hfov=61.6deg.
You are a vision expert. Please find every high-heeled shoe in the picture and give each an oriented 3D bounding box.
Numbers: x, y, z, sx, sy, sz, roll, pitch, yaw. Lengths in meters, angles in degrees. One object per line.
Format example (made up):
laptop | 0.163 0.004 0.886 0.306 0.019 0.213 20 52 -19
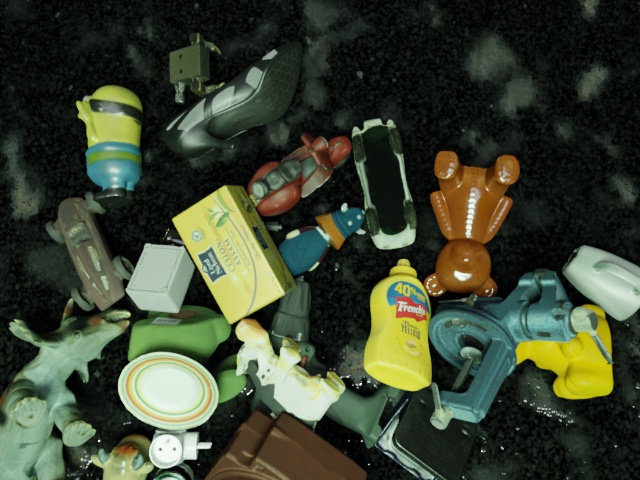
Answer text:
high-heeled shoe | -0.135 -0.223 0.840 0.145 0.086 0.249 18 65 32

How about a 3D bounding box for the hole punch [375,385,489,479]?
hole punch | 0.153 0.279 0.772 0.142 0.092 0.116 35 56 6

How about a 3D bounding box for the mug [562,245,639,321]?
mug | 0.414 0.056 0.779 0.107 0.109 0.081 34 92 16

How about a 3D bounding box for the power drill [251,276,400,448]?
power drill | 0.011 0.191 0.776 0.207 0.086 0.232 22 86 -1

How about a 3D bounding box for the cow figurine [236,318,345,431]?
cow figurine | -0.058 0.182 0.718 0.167 0.068 0.098 37 95 6

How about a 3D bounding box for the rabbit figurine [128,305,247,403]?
rabbit figurine | -0.185 0.185 0.777 0.159 0.121 0.170 1 102 -6

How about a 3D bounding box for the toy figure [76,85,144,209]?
toy figure | -0.308 -0.143 0.813 0.089 0.082 0.180 -8 79 -13

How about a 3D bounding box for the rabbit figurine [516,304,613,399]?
rabbit figurine | 0.314 0.142 0.766 0.173 0.121 0.162 -1 81 19

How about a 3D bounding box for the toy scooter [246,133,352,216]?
toy scooter | -0.033 -0.101 0.779 0.184 0.135 0.075 -34 87 -2

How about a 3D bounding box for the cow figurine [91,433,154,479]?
cow figurine | -0.282 0.363 0.733 0.085 0.127 0.195 12 54 -1

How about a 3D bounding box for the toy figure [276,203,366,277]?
toy figure | -0.002 -0.003 0.807 0.154 0.064 0.058 -35 48 -8

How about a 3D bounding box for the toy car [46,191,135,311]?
toy car | -0.336 0.012 0.778 0.089 0.053 0.202 -34 59 -2

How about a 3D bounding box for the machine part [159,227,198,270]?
machine part | -0.176 0.019 0.816 0.139 0.039 0.084 14 93 0

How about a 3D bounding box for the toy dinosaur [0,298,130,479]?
toy dinosaur | -0.406 0.266 0.749 0.131 0.192 0.404 21 100 -38

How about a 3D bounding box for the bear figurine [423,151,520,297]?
bear figurine | 0.211 -0.014 0.775 0.120 0.132 0.195 9 78 13

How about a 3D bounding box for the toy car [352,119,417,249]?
toy car | 0.097 -0.086 0.817 0.074 0.056 0.201 -11 83 5

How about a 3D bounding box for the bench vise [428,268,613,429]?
bench vise | 0.220 0.141 0.674 0.240 0.224 0.128 -46 125 -35

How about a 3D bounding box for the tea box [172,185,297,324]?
tea box | -0.118 0.018 0.754 0.098 0.068 0.169 -31 88 14

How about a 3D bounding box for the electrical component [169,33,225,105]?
electrical component | -0.194 -0.268 0.844 0.078 0.045 0.102 -13 81 27

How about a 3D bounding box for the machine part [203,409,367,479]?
machine part | -0.048 0.336 0.704 0.201 0.087 0.201 36 129 4
